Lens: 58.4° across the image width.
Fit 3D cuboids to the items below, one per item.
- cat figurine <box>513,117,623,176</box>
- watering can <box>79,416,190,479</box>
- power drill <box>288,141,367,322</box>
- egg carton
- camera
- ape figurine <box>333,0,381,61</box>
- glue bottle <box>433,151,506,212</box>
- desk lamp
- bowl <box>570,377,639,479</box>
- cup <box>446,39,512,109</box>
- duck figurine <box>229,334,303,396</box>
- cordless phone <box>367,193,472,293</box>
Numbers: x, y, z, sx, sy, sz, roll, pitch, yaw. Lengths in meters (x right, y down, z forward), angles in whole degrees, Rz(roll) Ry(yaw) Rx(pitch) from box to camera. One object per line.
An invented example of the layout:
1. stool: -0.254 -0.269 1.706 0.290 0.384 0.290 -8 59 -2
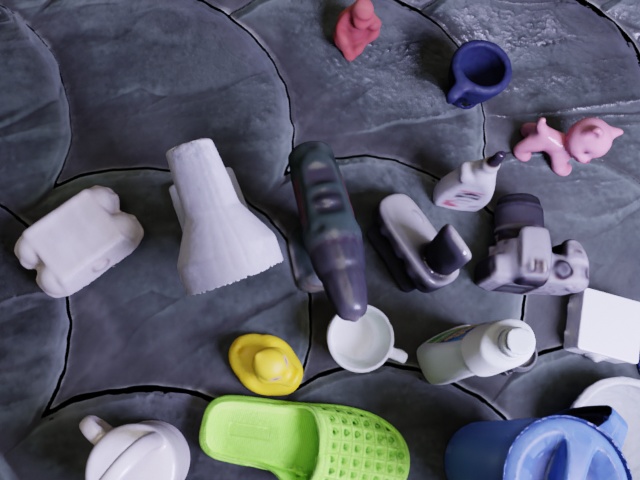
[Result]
1. cat figurine: 0.373 -0.152 0.854 0.128 0.117 0.067 19 74 -1
2. watering can: -0.200 0.260 0.639 0.173 0.194 0.101 19 74 0
3. power drill: 0.007 0.003 0.725 0.075 0.208 0.229 -12 76 -9
4. egg carton: -0.318 0.002 0.762 0.150 0.069 0.107 -40 82 -15
5. camera: 0.302 0.005 0.812 0.143 0.101 0.137 5 74 -4
6. ape figurine: 0.059 -0.335 0.884 0.078 0.092 0.076 -8 76 -8
7. glue bottle: 0.215 -0.084 0.789 0.078 0.173 0.037 5 74 -4
8. desk lamp: -0.132 -0.023 0.714 0.118 0.213 0.203 -20 78 -11
9. bowl: 0.393 0.268 0.763 0.167 0.074 0.167 2 74 -6
10. cup: 0.224 -0.233 0.872 0.091 0.095 0.118 43 75 7
11. duck figurine: -0.069 0.159 0.737 0.104 0.086 0.077 30 74 3
12. cordless phone: 0.139 -0.010 0.754 0.094 0.185 0.147 -34 80 -13
